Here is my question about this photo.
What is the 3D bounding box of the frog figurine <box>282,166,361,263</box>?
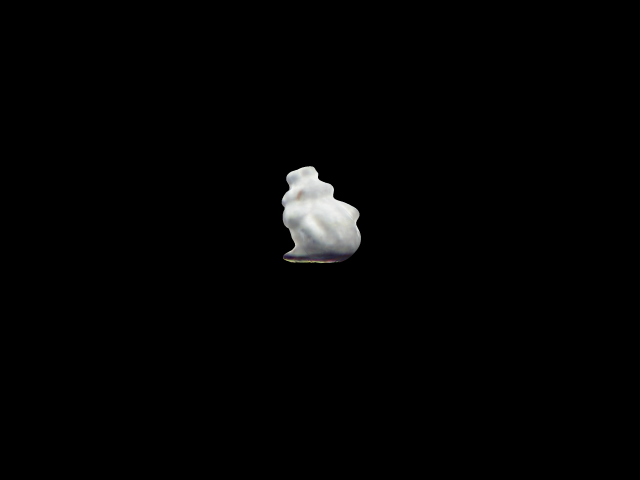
[{"bbox_3d":[0.003,-0.043,0.850,0.137,0.159,0.122,-1,1,-24],"label":"frog figurine"}]
